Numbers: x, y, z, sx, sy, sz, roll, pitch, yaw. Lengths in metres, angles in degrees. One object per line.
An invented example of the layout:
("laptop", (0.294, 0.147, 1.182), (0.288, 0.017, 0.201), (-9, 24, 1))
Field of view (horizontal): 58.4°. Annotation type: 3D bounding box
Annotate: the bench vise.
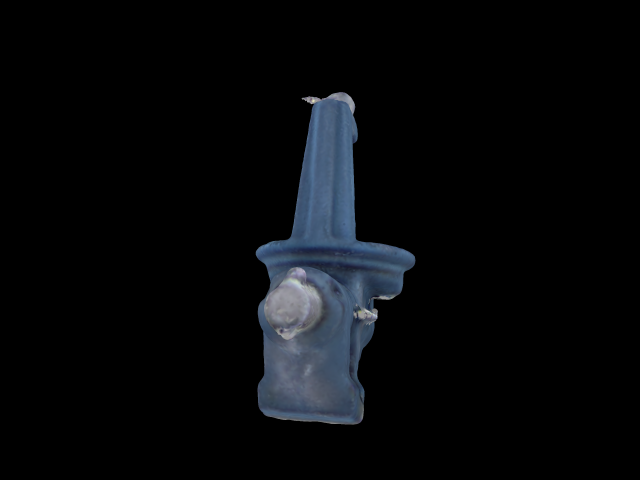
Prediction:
("bench vise", (0.016, 0.001, 0.401), (0.121, 0.220, 0.207), (-1, 7, -6))
